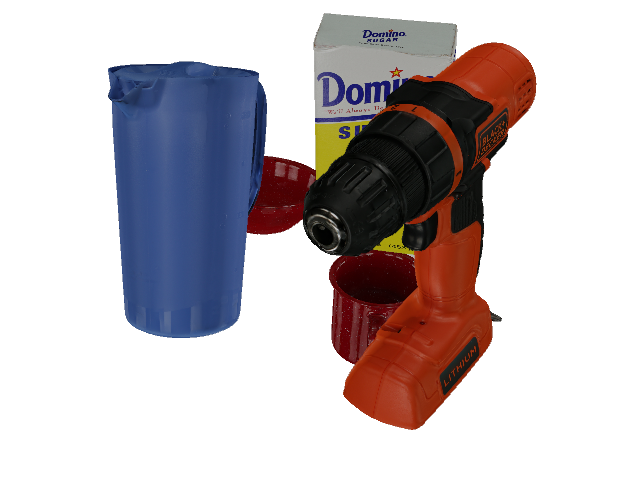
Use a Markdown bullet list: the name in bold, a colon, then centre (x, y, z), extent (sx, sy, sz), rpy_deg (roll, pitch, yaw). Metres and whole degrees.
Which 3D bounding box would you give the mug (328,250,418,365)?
- **mug**: centre (0.052, 0.072, 0.993), extent (0.093, 0.081, 0.117), rpy_deg (3, 34, -1)

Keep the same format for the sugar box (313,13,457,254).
- **sugar box**: centre (0.043, -0.070, 0.752), extent (0.093, 0.176, 0.048), rpy_deg (6, 45, 9)

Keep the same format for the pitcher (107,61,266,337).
- **pitcher**: centre (-0.118, -0.042, 0.982), extent (0.149, 0.243, 0.145), rpy_deg (0, 15, -10)

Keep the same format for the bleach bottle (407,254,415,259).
- **bleach bottle**: centre (0.116, -0.079, 1.173), extent (0.068, 0.251, 0.102), rpy_deg (0, 26, -10)

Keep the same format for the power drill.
- **power drill**: centre (0.051, 0.008, 0.560), extent (0.057, 0.188, 0.184), rpy_deg (24, 42, 27)

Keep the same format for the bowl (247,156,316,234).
- **bowl**: centre (-0.075, -0.051, 1.313), extent (0.162, 0.055, 0.162), rpy_deg (4, 25, -2)
